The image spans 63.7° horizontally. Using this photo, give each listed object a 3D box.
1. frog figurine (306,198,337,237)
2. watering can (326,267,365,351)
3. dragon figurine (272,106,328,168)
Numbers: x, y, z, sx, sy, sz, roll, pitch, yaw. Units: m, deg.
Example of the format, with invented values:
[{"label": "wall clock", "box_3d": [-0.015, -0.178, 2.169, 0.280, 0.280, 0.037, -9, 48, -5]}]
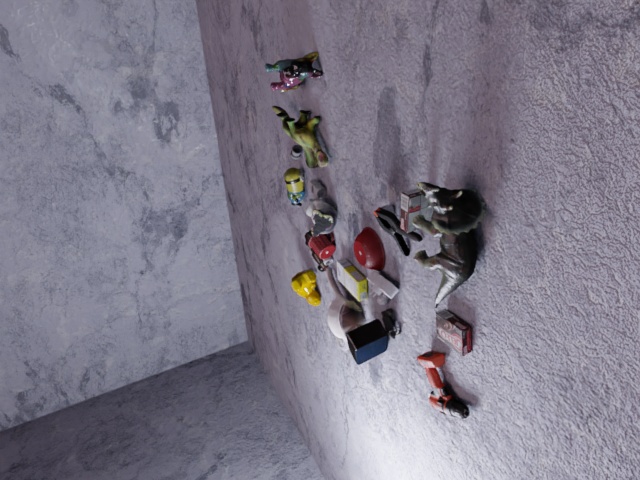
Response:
[{"label": "frog figurine", "box_3d": [0.006, -0.103, 2.042, 0.122, 0.135, 0.163, -16, 28, 7]}, {"label": "watering can", "box_3d": [0.087, 0.280, 2.101, 0.104, 0.349, 0.223, -7, -4, -22]}, {"label": "dragon figurine", "box_3d": [-0.074, -0.390, 2.028, 0.123, 0.238, 0.416, -23, 31, -16]}]
